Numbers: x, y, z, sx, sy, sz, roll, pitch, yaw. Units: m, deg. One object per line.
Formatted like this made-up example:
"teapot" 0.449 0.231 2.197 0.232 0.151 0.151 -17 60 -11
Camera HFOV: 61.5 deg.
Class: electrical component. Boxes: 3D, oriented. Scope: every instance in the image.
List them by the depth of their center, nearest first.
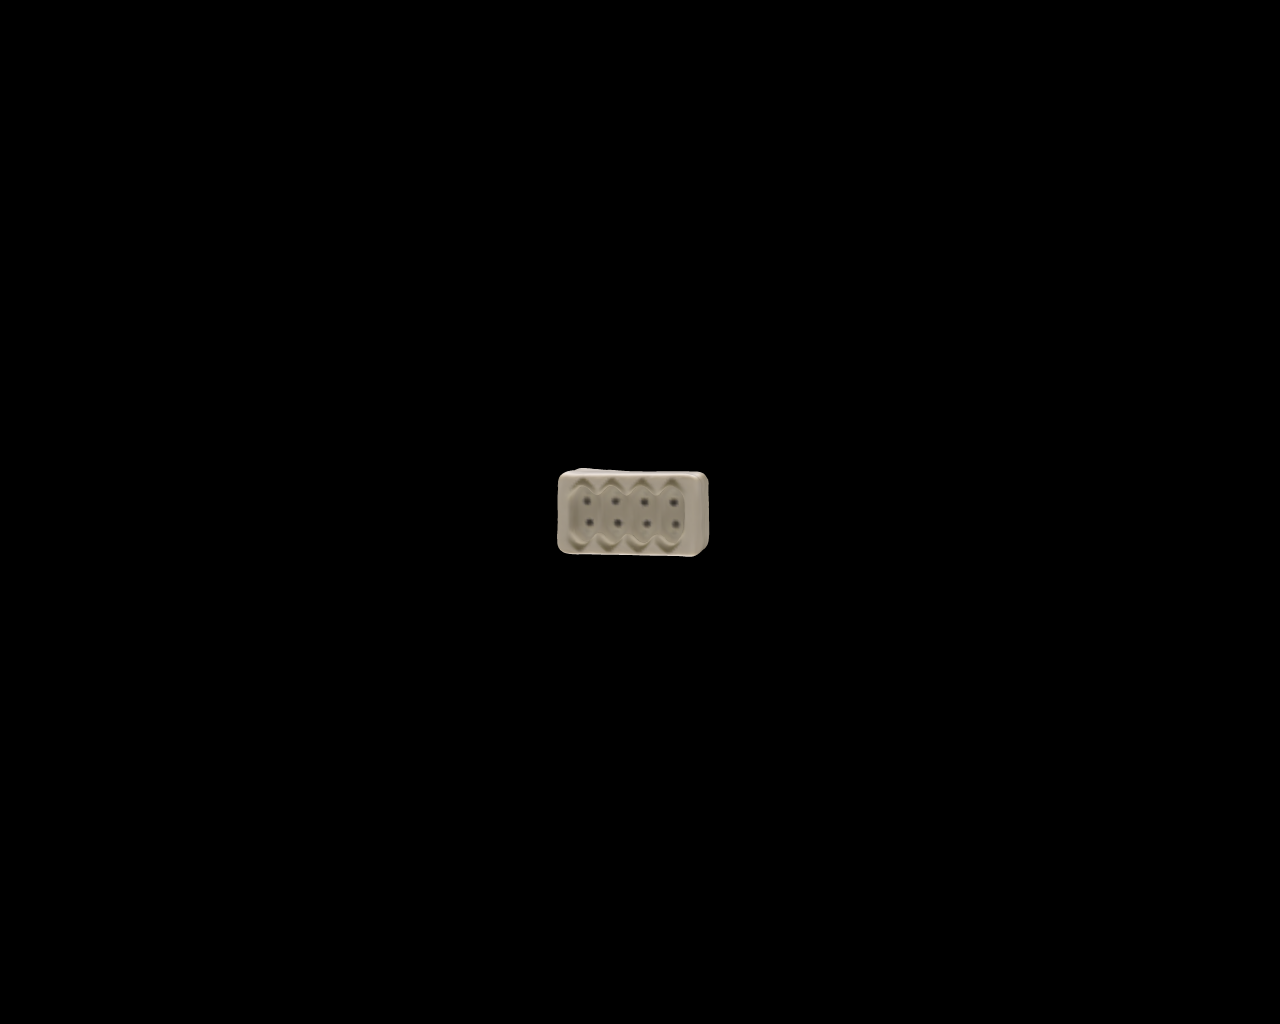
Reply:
"electrical component" 0.001 -0.003 0.650 0.083 0.047 0.076 2 8 14
